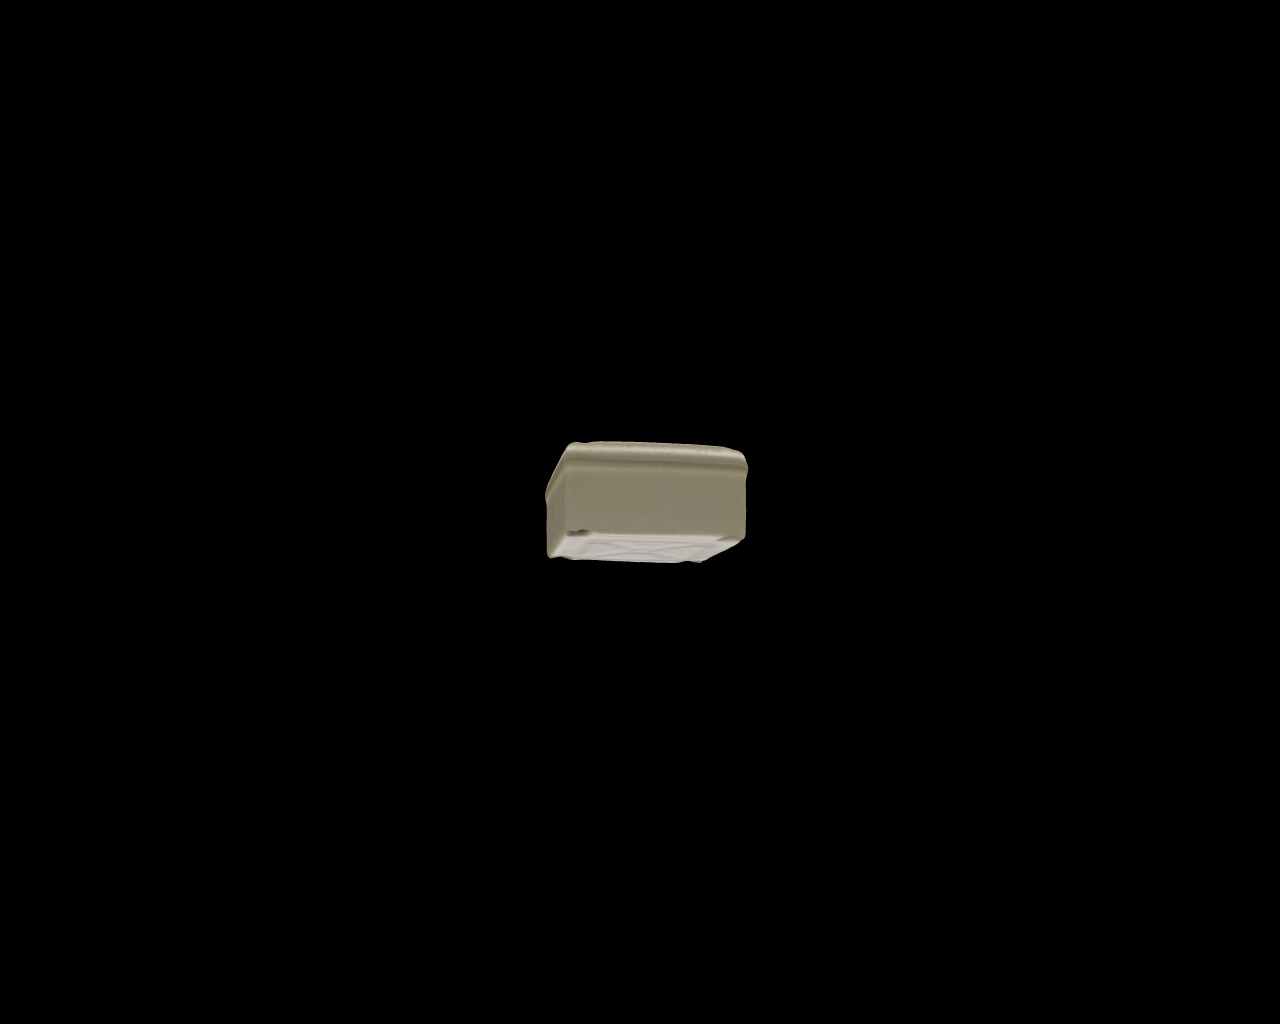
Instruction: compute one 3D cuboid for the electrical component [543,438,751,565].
[{"bbox_3d":[0.001,-0.003,0.650,0.109,0.056,0.108,2,-12,-11],"label":"electrical component"}]
